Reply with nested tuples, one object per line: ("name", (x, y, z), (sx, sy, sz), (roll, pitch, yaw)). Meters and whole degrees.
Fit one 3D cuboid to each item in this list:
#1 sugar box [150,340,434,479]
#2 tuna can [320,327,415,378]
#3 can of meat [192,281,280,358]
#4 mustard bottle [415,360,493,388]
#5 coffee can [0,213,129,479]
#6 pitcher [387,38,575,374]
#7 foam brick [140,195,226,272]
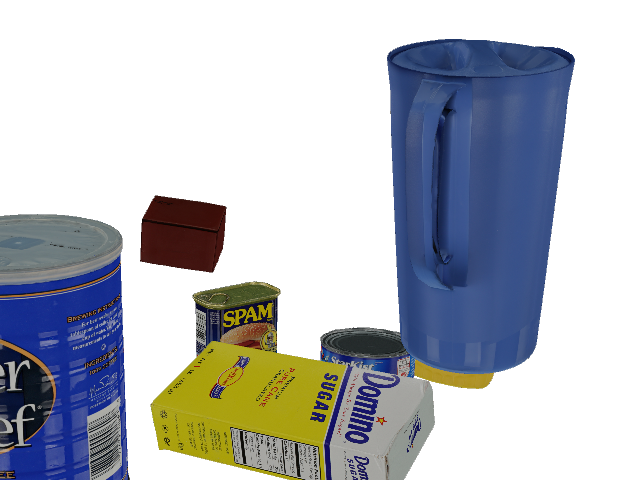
("sugar box", (-0.018, 0.121, 0.739), (0.176, 0.048, 0.093), (5, 28, 24))
("tuna can", (0.042, 0.105, 0.947), (0.086, 0.034, 0.086), (2, 11, -1))
("can of meat", (-0.097, 0.101, 1.246), (0.101, 0.084, 0.058), (-10, 19, -36))
("mustard bottle", (0.150, 0.060, 1.154), (0.096, 0.192, 0.058), (11, 16, 20))
("coffee can", (-0.152, 0.066, 0.552), (0.103, 0.140, 0.103), (1, 16, 0))
("pitcher", (0.110, -0.023, 0.799), (0.149, 0.243, 0.145), (-7, 22, -16))
("foam brick", (-0.138, -0.007, 1.080), (0.078, 0.051, 0.053), (9, 31, 3))
